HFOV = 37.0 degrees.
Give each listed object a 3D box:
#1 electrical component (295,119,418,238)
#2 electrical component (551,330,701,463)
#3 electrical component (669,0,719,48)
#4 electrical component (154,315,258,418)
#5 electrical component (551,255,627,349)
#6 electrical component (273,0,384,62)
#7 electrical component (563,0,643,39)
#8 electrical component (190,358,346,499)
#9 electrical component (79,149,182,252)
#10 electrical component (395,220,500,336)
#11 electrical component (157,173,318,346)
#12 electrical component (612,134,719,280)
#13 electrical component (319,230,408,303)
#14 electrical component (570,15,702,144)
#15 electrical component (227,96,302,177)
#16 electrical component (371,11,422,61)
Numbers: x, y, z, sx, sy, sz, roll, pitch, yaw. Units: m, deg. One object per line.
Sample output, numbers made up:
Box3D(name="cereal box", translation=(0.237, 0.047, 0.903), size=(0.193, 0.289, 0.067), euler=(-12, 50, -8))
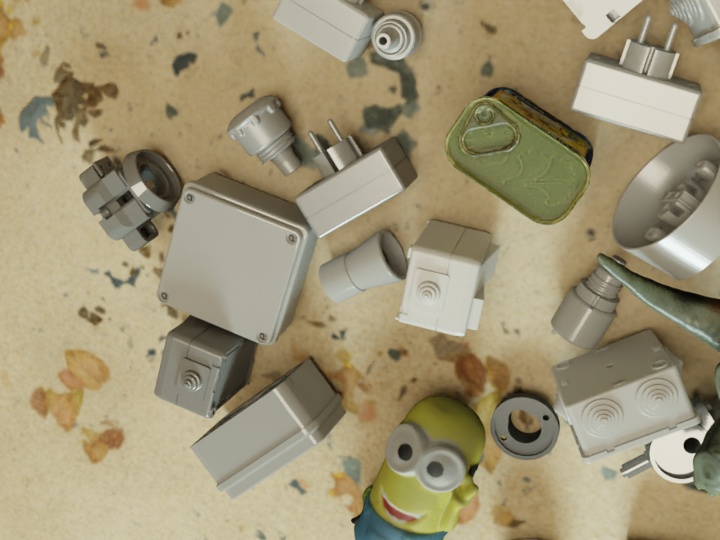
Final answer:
Box3D(name="electrical component", translation=(-0.012, -0.080, 0.838), size=(0.083, 0.047, 0.075), euler=(-29, 98, 22))
Box3D(name="electrical component", translation=(0.194, 0.091, 0.800), size=(0.100, 0.099, 0.048), euler=(-22, 103, 8))
Box3D(name="electrical component", translation=(0.253, -0.190, 0.698), size=(0.100, 0.099, 0.048), euler=(-29, 93, 10))
Box3D(name="electrical component", translation=(-0.131, 0.075, 0.895), size=(0.061, 0.096, 0.061), euler=(21, 111, 12))
Box3D(name="electrical component", translation=(0.178, 0.024, 0.819), size=(0.040, 0.040, 0.078), euler=(30, 113, 6))
Box3D(name="electrical component", translation=(-0.015, -0.206, 0.799), size=(0.066, 0.047, 0.076), euler=(32, 113, 4))
Box3D(name="electrical component", translation=(0.180, -0.207, 0.737), size=(0.089, 0.055, 0.050), euler=(-39, 93, 23))
Box3D(name="electrical component", translation=(-0.076, 0.134, 0.907), size=(0.113, 0.078, 0.057), euler=(-36, 91, 23))
Box3D(name="electrical component", translation=(-0.186, -0.064, 0.889), size=(0.057, 0.058, 0.078), euler=(-32, 96, 25))
Box3D(name="electrical component", translation=(0.068, 0.008, 0.816), size=(0.061, 0.096, 0.061), euler=(14, 110, 10))
Box3D(name="electrical component", translation=(-0.099, -0.010, 0.880), size=(0.109, 0.056, 0.108), euler=(22, 112, 9))
Box3D(name="electrical component", translation=(0.229, -0.044, 0.755), size=(0.064, 0.099, 0.099), euler=(36, 113, -4))
Box3D(name="electrical component", translation=(0.000, 0.000, 0.864), size=(0.065, 0.044, 0.044), euler=(-25, 99, 26))
Box3D(name="electrical component", translation=(0.201, -0.140, 0.757), size=(0.083, 0.047, 0.075), euler=(19, 111, 10))
Box3D(name="electrical component", translation=(-0.071, -0.103, 0.850), size=(0.048, 0.048, 0.062), euler=(-33, 102, 23))
Box3D(name="electrical component", translation=(0.024, -0.171, 0.791), size=(0.035, 0.061, 0.035), euler=(5, 108, 15))
